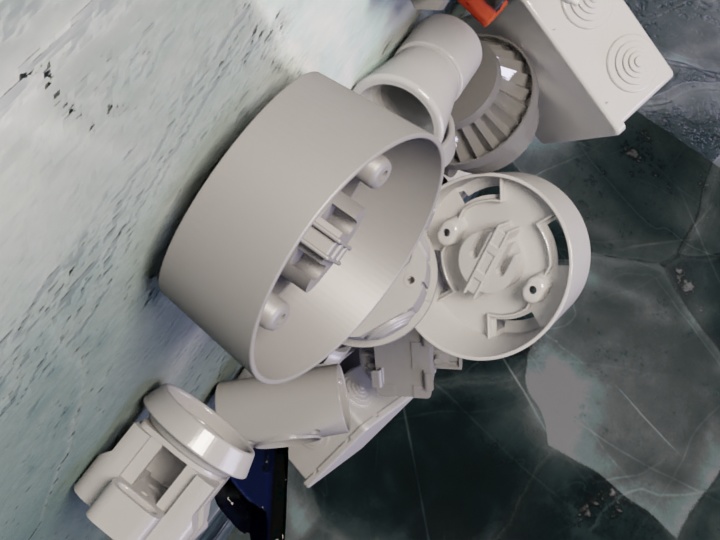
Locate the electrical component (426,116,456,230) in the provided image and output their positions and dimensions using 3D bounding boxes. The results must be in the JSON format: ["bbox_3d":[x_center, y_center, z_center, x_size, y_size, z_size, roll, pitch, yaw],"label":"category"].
[{"bbox_3d":[0.018,-0.053,0.516,0.055,0.048,0.066,109,-24,-53],"label":"electrical component"}]

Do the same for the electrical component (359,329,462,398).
[{"bbox_3d":[0.033,0.030,0.785,0.063,0.079,0.121,-74,163,-55],"label":"electrical component"}]

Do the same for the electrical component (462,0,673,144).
[{"bbox_3d":[0.110,-0.119,0.582,0.048,0.099,0.100,-42,-166,-11],"label":"electrical component"}]

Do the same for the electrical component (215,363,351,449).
[{"bbox_3d":[-0.045,0.090,0.684,0.079,0.077,0.044,63,18,-75],"label":"electrical component"}]

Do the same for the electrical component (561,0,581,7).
[{"bbox_3d":[0.083,-0.155,0.381,0.061,0.061,0.096,-49,173,-49],"label":"electrical component"}]

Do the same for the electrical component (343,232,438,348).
[{"bbox_3d":[0.000,0.000,0.567,0.080,0.080,0.051,-55,171,-1],"label":"electrical component"}]

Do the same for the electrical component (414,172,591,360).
[{"bbox_3d":[0.075,-0.005,0.593,0.064,0.099,0.099,-20,148,-56],"label":"electrical component"}]

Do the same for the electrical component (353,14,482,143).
[{"bbox_3d":[0.028,-0.084,0.478,0.065,0.044,0.044,-57,178,-40],"label":"electrical component"}]

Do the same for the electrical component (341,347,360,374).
[{"bbox_3d":[-0.032,0.072,0.872,0.099,0.064,0.099,-54,176,-6],"label":"electrical component"}]

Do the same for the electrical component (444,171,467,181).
[{"bbox_3d":[0.050,-0.069,0.783,0.065,0.047,0.077,-56,175,18],"label":"electrical component"}]

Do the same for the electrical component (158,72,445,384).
[{"bbox_3d":[-0.018,-0.014,0.357,0.099,0.064,0.099,-54,176,-6],"label":"electrical component"}]

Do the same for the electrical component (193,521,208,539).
[{"bbox_3d":[-0.105,0.129,0.647,0.055,0.048,0.066,-61,180,-32],"label":"electrical component"}]

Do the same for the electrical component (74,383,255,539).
[{"bbox_3d":[-0.084,0.088,0.478,0.057,0.058,0.078,-52,175,-2],"label":"electrical component"}]

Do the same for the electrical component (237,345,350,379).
[{"bbox_3d":[-0.042,0.061,0.762,0.055,0.050,0.089,-55,176,20],"label":"electrical component"}]

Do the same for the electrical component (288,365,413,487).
[{"bbox_3d":[-0.012,0.121,0.882,0.099,0.048,0.100,-49,167,32],"label":"electrical component"}]
